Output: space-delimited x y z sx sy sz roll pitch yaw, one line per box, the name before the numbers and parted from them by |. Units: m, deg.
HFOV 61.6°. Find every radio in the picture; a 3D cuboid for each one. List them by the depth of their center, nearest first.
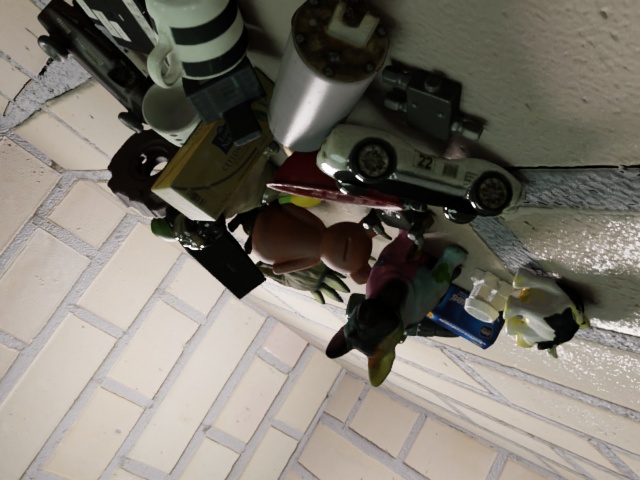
radio | -0.196 0.008 0.995 0.131 0.073 0.229 48 173 34

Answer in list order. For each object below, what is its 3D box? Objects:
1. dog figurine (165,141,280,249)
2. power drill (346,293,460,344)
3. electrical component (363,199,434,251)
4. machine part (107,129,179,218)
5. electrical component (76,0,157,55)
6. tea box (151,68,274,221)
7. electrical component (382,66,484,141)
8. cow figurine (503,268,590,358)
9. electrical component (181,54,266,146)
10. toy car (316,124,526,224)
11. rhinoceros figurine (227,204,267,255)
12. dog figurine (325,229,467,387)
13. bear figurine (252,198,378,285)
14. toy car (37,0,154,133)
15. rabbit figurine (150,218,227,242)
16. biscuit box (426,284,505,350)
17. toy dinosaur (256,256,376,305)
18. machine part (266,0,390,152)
dog figurine | -0.139 -0.056 0.812 0.121 0.190 0.172 24 165 29
power drill | 0.166 0.171 1.111 0.232 0.086 0.207 12 171 3
electrical component | 0.100 -0.028 0.695 0.102 0.045 0.078 20 162 41
machine part | -0.282 -0.125 0.931 0.180 0.179 0.056 24 160 28
electrical component | -0.200 -0.253 0.558 0.134 0.058 0.114 26 162 24
tea box | -0.115 -0.109 0.631 0.068 0.169 0.098 38 163 -26
electrical component | 0.097 -0.116 0.461 0.094 0.021 0.063 28 164 19
cow figurine | 0.294 0.103 0.691 0.098 0.068 0.167 16 160 30
electrical component | -0.097 -0.152 0.539 0.047 0.075 0.119 58 -170 -60
toy car | 0.096 -0.060 0.514 0.202 0.056 0.073 13 170 -8
rhinoceros figurine | -0.097 -0.026 0.996 0.191 0.112 0.073 38 143 35
dog figurine | 0.102 0.095 0.757 0.109 0.219 0.191 32 165 15
bear figurine | -0.002 -0.002 0.852 0.196 0.120 0.132 6 -173 9
toy car | -0.285 -0.235 0.732 0.053 0.089 0.202 19 159 42
rabbit figurine | -0.265 -0.065 1.079 0.121 0.170 0.159 18 159 45
biscuit box | 0.200 0.102 0.885 0.203 0.059 0.062 29 165 13
toy dinosaur | -0.022 0.050 1.114 0.198 0.105 0.471 27 165 -8
machine part | -0.001 -0.139 0.480 0.079 0.079 0.243 34 166 -6
